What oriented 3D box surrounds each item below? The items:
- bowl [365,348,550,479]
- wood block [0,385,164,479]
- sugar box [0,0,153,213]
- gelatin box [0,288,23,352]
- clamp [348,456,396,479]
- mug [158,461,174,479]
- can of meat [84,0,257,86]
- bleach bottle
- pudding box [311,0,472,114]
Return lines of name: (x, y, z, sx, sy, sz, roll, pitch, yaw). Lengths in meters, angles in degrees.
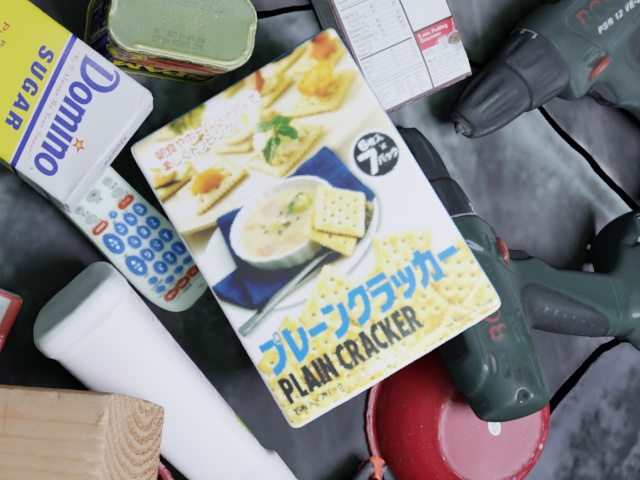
bowl: (0.119, 0.138, 0.823, 0.161, 0.055, 0.162, -1, 93, -21)
wood block: (-0.206, 0.130, 0.624, 0.206, 0.090, 0.091, 3, 77, 13)
sugar box: (-0.203, -0.106, 0.679, 0.176, 0.048, 0.093, 36, 79, -2)
gelatin box: (-0.250, 0.054, 0.697, 0.089, 0.030, 0.073, 25, 85, -20)
clamp: (0.044, 0.248, 0.777, 0.120, 0.039, 0.171, 21, 65, -16)
mug: (-0.158, 0.169, 0.707, 0.117, 0.082, 0.093, 19, 86, -20)
can of meat: (-0.100, -0.141, 0.714, 0.102, 0.084, 0.057, 8, 89, -21)
bleach bottle: (-0.084, 0.128, 0.722, 0.068, 0.103, 0.250, -42, 106, -6)
pudding box: (0.052, -0.157, 0.794, 0.090, 0.039, 0.113, -26, 99, -17)
